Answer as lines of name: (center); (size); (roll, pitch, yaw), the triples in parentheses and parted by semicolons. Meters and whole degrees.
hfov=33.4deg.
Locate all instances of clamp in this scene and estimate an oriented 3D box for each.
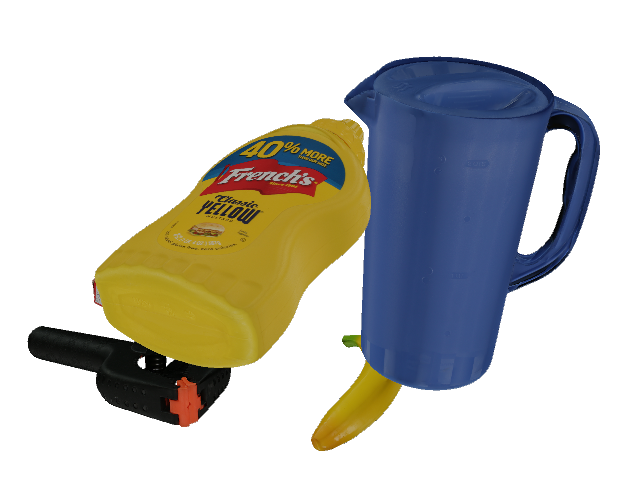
clamp: (-0.113, 0.087, 0.790); (0.164, 0.036, 0.210); (-9, 13, -26)

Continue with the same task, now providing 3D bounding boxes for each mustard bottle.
mustard bottle: (-0.027, -0.013, 0.575); (0.096, 0.058, 0.191); (11, 38, 28)

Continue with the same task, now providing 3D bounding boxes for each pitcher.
pitcher: (0.105, -0.009, 0.819); (0.144, 0.243, 0.149); (-19, 35, -37)

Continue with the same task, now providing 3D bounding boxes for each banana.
banana: (0.041, 0.125, 0.940); (0.070, 0.037, 0.197); (-27, 12, 18)

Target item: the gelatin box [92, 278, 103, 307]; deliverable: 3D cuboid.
gelatin box: (-0.163, 0.050, 1.029); (0.089, 0.030, 0.073); (21, 30, 29)
